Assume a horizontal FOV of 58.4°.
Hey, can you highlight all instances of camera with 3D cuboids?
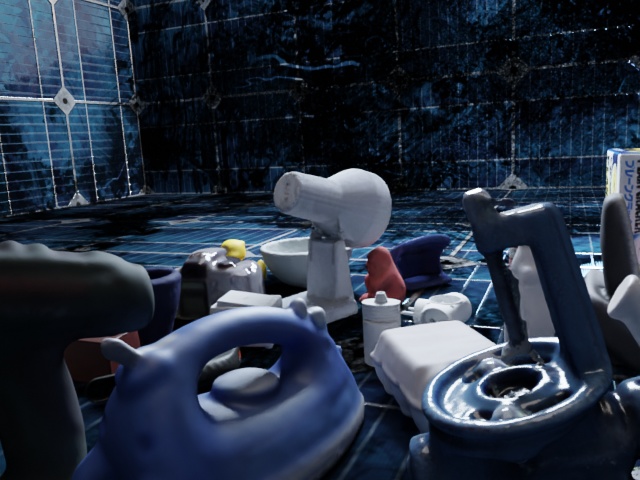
[{"bbox_3d":[-0.145,0.060,0.888,0.143,0.101,0.137,0,10,17],"label":"camera"}]

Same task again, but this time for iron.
[{"bbox_3d":[-0.052,0.112,0.444,0.118,0.141,0.259,6,13,41],"label":"iron"}]

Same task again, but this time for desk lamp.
[{"bbox_3d":[0.008,0.003,0.837,0.117,0.213,0.204,6,14,43],"label":"desk lamp"}]

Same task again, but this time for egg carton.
[{"bbox_3d":[0.113,0.125,0.527,0.107,0.069,0.150,-5,10,-13],"label":"egg carton"}]

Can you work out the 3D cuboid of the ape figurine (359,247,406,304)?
[{"bbox_3d":[0.091,0.055,0.867,0.076,0.092,0.078,0,11,20],"label":"ape figurine"}]

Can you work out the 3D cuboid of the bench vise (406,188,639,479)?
[{"bbox_3d":[0.160,0.073,0.373,0.207,0.220,0.121,-5,10,-8],"label":"bench vise"}]

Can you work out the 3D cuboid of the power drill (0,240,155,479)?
[{"bbox_3d":[-0.226,0.097,0.390,0.230,0.208,0.075,-9,12,-31],"label":"power drill"}]

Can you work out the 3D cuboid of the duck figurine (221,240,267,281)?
[{"bbox_3d":[-0.150,0.041,1.036,0.105,0.086,0.077,-5,10,-11],"label":"duck figurine"}]

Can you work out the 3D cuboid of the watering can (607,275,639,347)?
[{"bbox_3d":[0.328,0.063,0.452,0.173,0.194,0.101,-3,10,0],"label":"watering can"}]

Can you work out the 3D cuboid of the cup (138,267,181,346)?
[{"bbox_3d":[-0.223,0.088,0.765,0.091,0.095,0.118,-1,10,12],"label":"cup"}]

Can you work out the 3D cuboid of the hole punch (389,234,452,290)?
[{"bbox_3d":[0.158,0.032,0.980,0.109,0.091,0.100,-8,11,-27],"label":"hole punch"}]

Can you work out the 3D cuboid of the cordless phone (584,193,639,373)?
[{"bbox_3d":[0.332,0.037,0.628,0.094,0.185,0.148,1,11,23],"label":"cordless phone"}]

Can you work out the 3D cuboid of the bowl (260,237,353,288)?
[{"bbox_3d":[-0.021,0.043,1.021,0.167,0.075,0.167,-3,10,1],"label":"bowl"}]

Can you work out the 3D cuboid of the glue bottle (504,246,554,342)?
[{"bbox_3d":[0.224,0.052,0.610,0.037,0.173,0.078,-3,10,0],"label":"glue bottle"}]
